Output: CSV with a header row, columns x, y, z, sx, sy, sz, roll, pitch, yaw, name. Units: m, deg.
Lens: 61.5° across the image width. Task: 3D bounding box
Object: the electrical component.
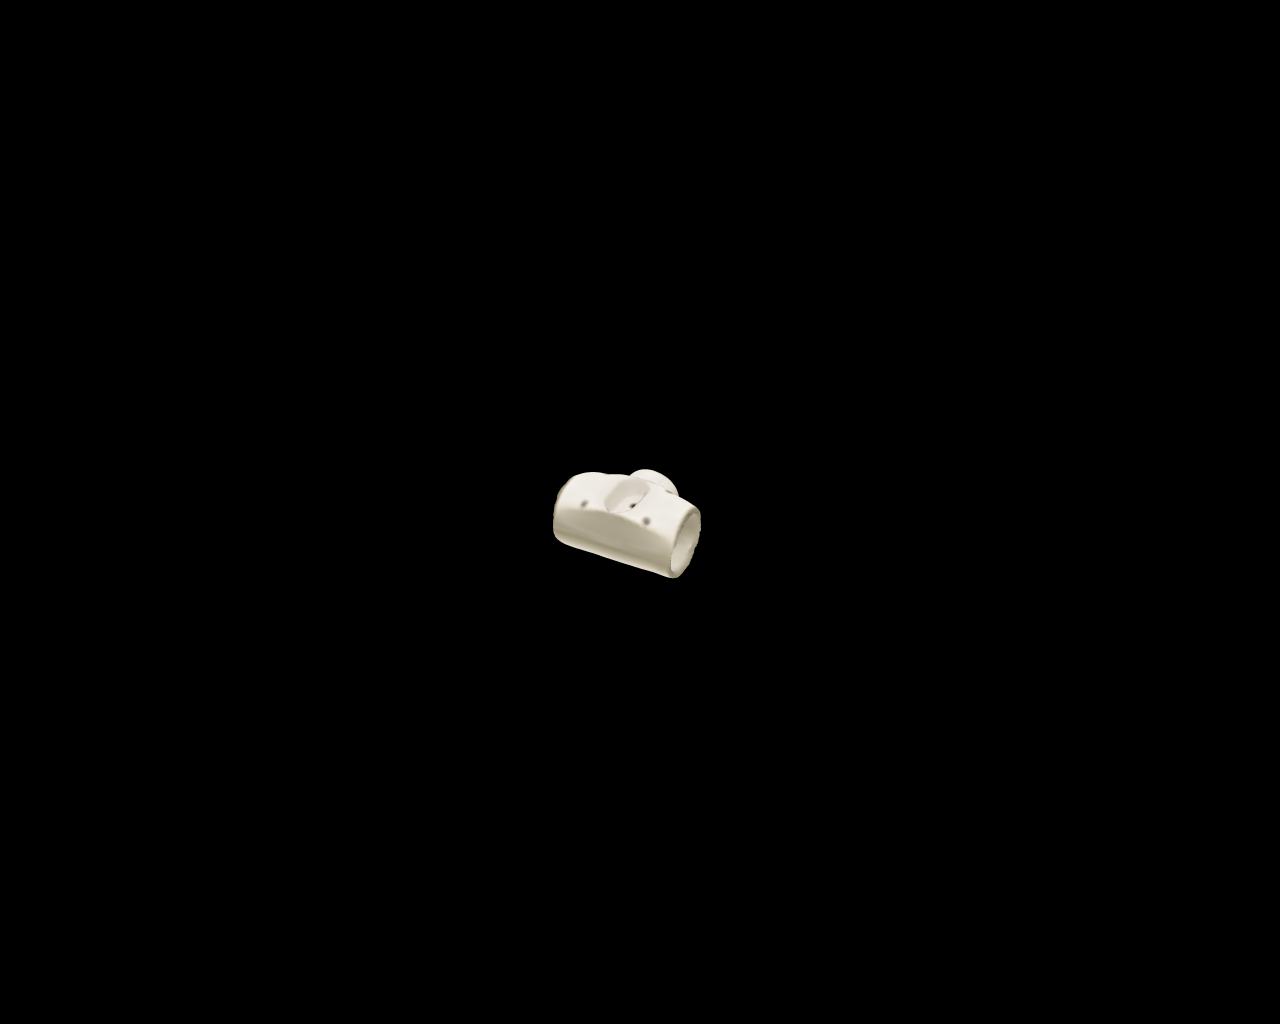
x,y,z,sx,sy,sz,roll,pitch,yaw,name
0.001,-0.003,0.650,0.077,0.043,0.079,17,40,22,electrical component
